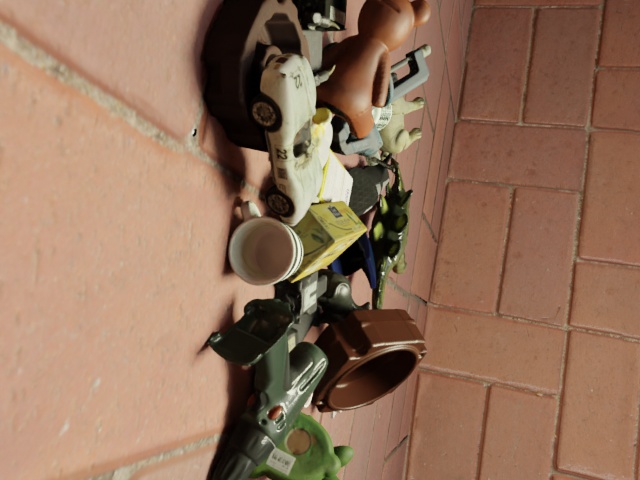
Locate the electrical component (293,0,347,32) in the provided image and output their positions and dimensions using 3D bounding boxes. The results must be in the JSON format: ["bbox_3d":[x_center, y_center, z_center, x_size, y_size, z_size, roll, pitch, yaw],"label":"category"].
[{"bbox_3d":[0.003,-0.373,0.771,0.115,0.058,0.134,-35,130,-69],"label":"electrical component"}]

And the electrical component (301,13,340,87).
[{"bbox_3d":[-0.018,-0.257,0.719,0.078,0.045,0.102,-3,106,-36],"label":"electrical component"}]

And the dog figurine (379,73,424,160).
[{"bbox_3d":[0.131,-0.269,1.162,0.190,0.121,0.172,5,89,-58],"label":"dog figurine"}]

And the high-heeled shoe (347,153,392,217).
[{"bbox_3d":[0.078,-0.092,1.131,0.249,0.086,0.145,-46,175,-33],"label":"high-heeled shoe"}]

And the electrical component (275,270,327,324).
[{"bbox_3d":[-0.030,0.081,0.865,0.119,0.048,0.074,-37,132,-65],"label":"electrical component"}]

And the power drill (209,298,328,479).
[{"bbox_3d":[-0.077,0.194,0.701,0.232,0.086,0.207,-44,134,-36],"label":"power drill"}]

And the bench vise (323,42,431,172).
[{"bbox_3d":[0.103,-0.250,0.918,0.241,0.129,0.223,-35,109,-16],"label":"bench vise"}]

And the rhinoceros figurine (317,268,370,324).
[{"bbox_3d":[0.041,0.125,0.997,0.190,0.112,0.073,66,34,-45],"label":"rhinoceros figurine"}]

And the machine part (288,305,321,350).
[{"bbox_3d":[-0.037,0.155,0.887,0.139,0.039,0.084,-55,144,-53],"label":"machine part"}]

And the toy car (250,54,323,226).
[{"bbox_3d":[-0.032,-0.106,0.610,0.073,0.056,0.201,-58,151,-44],"label":"toy car"}]

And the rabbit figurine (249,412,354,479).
[{"bbox_3d":[-0.028,0.334,0.839,0.170,0.159,0.121,101,5,-59],"label":"rabbit figurine"}]

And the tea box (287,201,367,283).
[{"bbox_3d":[-0.002,-0.002,0.819,0.098,0.068,0.169,-42,173,18],"label":"tea box"}]

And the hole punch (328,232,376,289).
[{"bbox_3d":[0.075,0.031,1.099,0.142,0.092,0.116,70,29,-48],"label":"hole punch"}]

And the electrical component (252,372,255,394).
[{"bbox_3d":[-0.081,0.210,0.805,0.063,0.021,0.094,-24,120,-68],"label":"electrical component"}]

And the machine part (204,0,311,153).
[{"bbox_3d":[-0.070,-0.193,0.626,0.179,0.056,0.179,10,90,-71],"label":"machine part"}]

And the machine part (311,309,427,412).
[{"bbox_3d":[0.078,0.219,0.965,0.201,0.087,0.201,5,128,-37],"label":"machine part"}]

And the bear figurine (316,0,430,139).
[{"bbox_3d":[0.067,-0.268,0.789,0.196,0.120,0.132,-61,177,-2],"label":"bear figurine"}]

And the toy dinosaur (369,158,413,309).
[{"bbox_3d":[0.156,0.000,1.251,0.198,0.105,0.471,78,17,-65],"label":"toy dinosaur"}]

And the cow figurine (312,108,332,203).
[{"bbox_3d":[-0.026,-0.107,0.781,0.098,0.068,0.167,70,34,-65],"label":"cow figurine"}]
